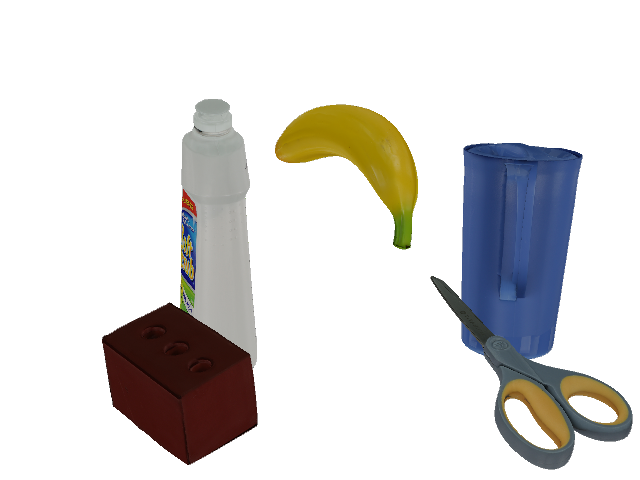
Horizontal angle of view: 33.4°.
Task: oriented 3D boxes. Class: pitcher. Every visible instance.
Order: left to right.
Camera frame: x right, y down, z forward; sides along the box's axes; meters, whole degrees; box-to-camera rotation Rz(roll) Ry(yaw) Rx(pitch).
[{"bbox_3d":[0.222,0.012,1.227,0.149,0.243,0.145,-6,15,-33],"label":"pitcher"}]

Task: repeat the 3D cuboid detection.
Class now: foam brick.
[{"bbox_3d":[-0.082,0.082,0.619,0.052,0.051,0.078,-27,40,-37],"label":"foam brick"}]

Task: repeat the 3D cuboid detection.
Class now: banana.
[{"bbox_3d":[0.018,-0.062,0.747,0.037,0.070,0.198,22,11,-31],"label":"banana"}]

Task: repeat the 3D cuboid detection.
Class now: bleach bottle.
[{"bbox_3d":[-0.092,-0.007,0.924,0.068,0.251,0.103,-8,34,-14],"label":"bleach bottle"}]

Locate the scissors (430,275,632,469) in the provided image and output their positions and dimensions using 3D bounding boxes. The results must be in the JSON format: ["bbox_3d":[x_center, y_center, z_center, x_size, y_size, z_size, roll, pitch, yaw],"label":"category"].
[{"bbox_3d":[0.142,0.080,0.726,0.096,0.016,0.202,-1,32,-8],"label":"scissors"}]
